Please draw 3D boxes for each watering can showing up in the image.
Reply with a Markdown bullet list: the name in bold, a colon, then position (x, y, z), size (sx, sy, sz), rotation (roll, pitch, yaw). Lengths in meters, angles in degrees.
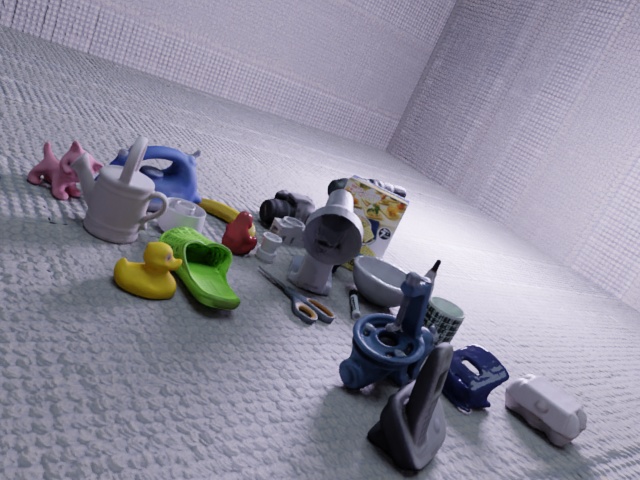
- **watering can**: position (-0.363, -0.102, 1.045), size (0.173, 0.194, 0.100), rotation (13, 21, -33)

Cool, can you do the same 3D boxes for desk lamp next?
- **desk lamp**: position (0.011, 0.004, 1.206), size (0.118, 0.213, 0.203), rotation (23, 18, -7)

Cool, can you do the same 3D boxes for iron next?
- **iron**: position (-0.373, -0.148, 1.250), size (0.118, 0.141, 0.259), rotation (37, 21, 34)

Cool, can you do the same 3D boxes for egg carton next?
- **egg carton**: position (0.430, 0.321, 1.095), size (0.150, 0.069, 0.108), rotation (37, 21, 33)

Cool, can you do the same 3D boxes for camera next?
- **camera**: position (-0.093, -0.084, 1.504), size (0.137, 0.101, 0.142), rotation (9, 24, -41)

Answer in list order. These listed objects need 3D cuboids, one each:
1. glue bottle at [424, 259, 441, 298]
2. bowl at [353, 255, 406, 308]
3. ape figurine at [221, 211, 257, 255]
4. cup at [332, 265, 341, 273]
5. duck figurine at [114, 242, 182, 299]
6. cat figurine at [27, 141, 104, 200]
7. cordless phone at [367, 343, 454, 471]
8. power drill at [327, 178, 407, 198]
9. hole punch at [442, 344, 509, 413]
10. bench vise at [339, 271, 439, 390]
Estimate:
- **glue bottle**: position (0.216, 0.116, 1.225), size (0.037, 0.173, 0.078), rotation (34, 20, 26)
- **bowl**: position (0.140, 0.106, 1.315), size (0.167, 0.075, 0.167), rotation (23, 18, -7)
- **ape figurine**: position (-0.170, -0.019, 1.233), size (0.077, 0.092, 0.076), rotation (35, 20, 28)
- **cup**: position (0.021, 0.029, 1.343), size (0.118, 0.095, 0.091), rotation (5, 26, -47)
- **duck figurine**: position (-0.275, 0.042, 0.931), size (0.105, 0.086, 0.077), rotation (17, 19, -23)
- **cat figurine**: position (-0.495, -0.146, 1.122), size (0.127, 0.118, 0.067), rotation (28, 18, 10)
- **cordless phone**: position (0.160, 0.224, 0.825), size (0.094, 0.185, 0.148), rotation (32, 19, 21)
- **power drill**: position (0.108, -0.077, 1.573), size (0.230, 0.208, 0.075), rotation (14, 21, -31)
- **hole punch**: position (0.277, 0.251, 1.059), size (0.101, 0.091, 0.108), rotation (11, 22, -37)
- **bench vise**: position (0.136, 0.143, 0.967), size (0.121, 0.220, 0.208), rotation (32, 19, 21)
